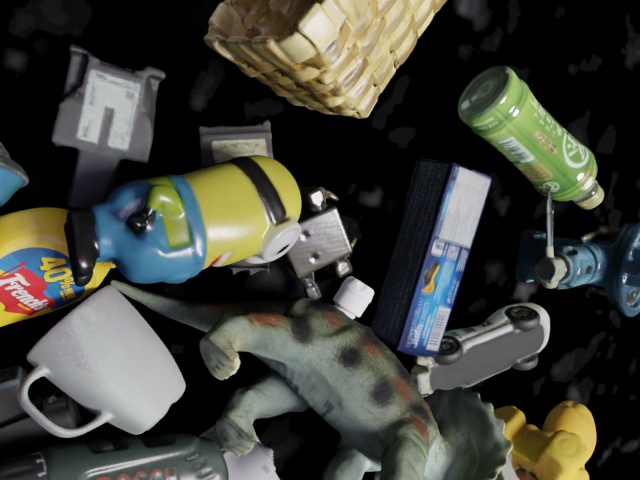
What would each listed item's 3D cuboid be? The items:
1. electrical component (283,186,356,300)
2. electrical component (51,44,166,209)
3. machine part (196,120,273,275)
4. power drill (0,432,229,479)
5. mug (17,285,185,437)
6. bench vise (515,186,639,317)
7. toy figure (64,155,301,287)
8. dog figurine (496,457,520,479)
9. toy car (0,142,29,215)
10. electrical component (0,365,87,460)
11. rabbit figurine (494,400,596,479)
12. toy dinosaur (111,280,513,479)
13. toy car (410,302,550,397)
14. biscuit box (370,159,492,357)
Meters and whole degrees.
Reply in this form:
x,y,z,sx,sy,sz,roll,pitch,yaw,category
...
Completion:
x,y,z,sx,sy,sz,roll,pitch,yaw,category
-0.002,-0.002,0.524,0.078,0.045,0.102,-31,112,-7,electrical component
-0.169,-0.084,0.423,0.075,0.048,0.119,7,98,-26,electrical component
-0.071,-0.036,0.488,0.084,0.039,0.138,-14,105,-31,machine part
-0.176,0.253,0.400,0.232,0.086,0.207,-5,82,-39,power drill
-0.166,0.106,0.419,0.107,0.081,0.109,44,38,-6,mug
0.359,0.032,0.608,0.223,0.241,0.128,12,93,-43,bench vise
-0.094,-0.016,0.403,0.180,0.082,0.089,-9,104,-33,toy figure
0.139,0.318,0.650,0.172,0.121,0.190,-27,148,-47,dog figurine
-0.291,-0.050,0.351,0.162,0.109,0.103,-21,87,-8,toy car
-0.253,0.171,0.433,0.115,0.058,0.134,-20,109,-23,electrical component
0.311,0.283,0.700,0.173,0.122,0.162,-22,103,-41,rabbit figurine
0.015,0.132,0.493,0.405,0.131,0.192,46,35,7,toy dinosaur
0.192,0.133,0.642,0.202,0.056,0.073,-17,114,-20,toy car
0.116,0.020,0.575,0.059,0.063,0.202,14,95,-28,biscuit box
